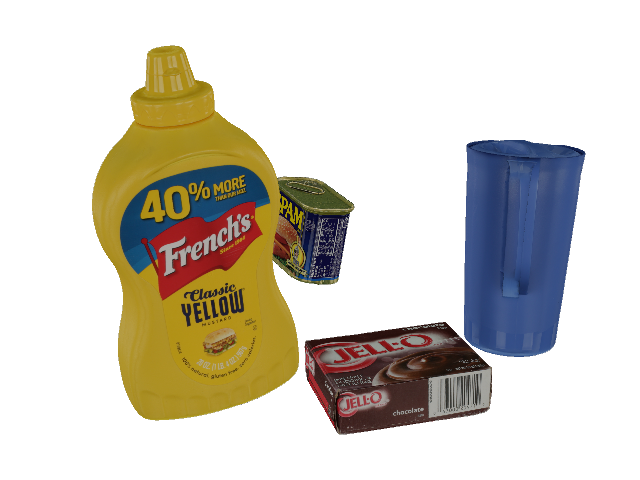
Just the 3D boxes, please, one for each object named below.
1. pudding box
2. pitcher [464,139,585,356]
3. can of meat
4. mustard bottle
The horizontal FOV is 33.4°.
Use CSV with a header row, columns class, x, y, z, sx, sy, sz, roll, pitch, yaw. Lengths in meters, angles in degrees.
class,x,y,z,sx,sy,sz,roll,pitch,yaw
pudding box,0.053,0.095,0.754,0.113,0.039,0.090,-5,18,-13
pitcher,0.225,0.008,1.228,0.149,0.243,0.145,-6,16,-33
can of meat,-0.013,-0.011,1.104,0.057,0.084,0.102,-1,22,-27
mustard bottle,-0.067,-0.005,0.554,0.096,0.192,0.058,-13,24,-18
